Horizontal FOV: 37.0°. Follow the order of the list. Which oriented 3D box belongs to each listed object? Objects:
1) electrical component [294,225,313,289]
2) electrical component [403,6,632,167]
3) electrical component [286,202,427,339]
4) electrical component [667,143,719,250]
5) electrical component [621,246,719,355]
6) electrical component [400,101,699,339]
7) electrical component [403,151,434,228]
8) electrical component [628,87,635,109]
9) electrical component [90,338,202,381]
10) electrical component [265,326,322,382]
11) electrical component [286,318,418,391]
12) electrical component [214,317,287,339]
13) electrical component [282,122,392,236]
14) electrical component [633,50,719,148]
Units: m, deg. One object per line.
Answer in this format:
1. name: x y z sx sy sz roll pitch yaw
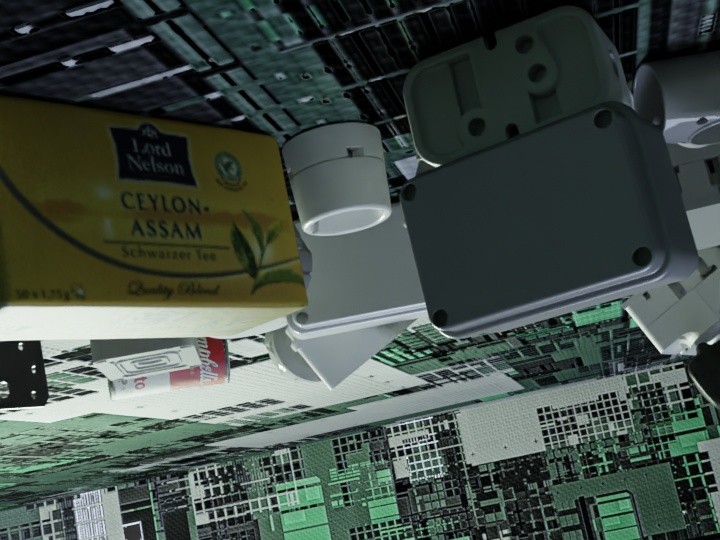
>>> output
1. electrical component: -0.072 -0.004 0.658 0.080 0.080 0.051 -16 172 18
2. electrical component: 0.077 -0.080 0.514 0.095 0.053 0.059 -17 166 24
3. electrical component: 0.000 0.000 0.743 0.113 0.078 0.057 -10 170 -6
4. electrical component: 0.232 -0.058 0.733 0.089 0.061 0.150 -14 167 10
5. electrical component: 0.322 -0.005 0.887 0.186 0.060 0.105 -45 154 22
6. electrical component: 0.082 -0.019 0.477 0.113 0.078 0.057 -19 168 30
7. electrical component: 0.047 -0.054 0.574 0.044 0.065 0.044 4 180 0
8. electrical component: 0.123 -0.052 0.590 0.099 0.099 0.064 1 168 -45
9. electrical component: -0.168 0.046 0.838 0.078 0.057 0.113 -10 168 -7
10. electrical component: -0.045 0.063 0.979 0.080 0.080 0.051 -7 172 -20
11. electrical component: 0.003 0.035 0.833 0.078 0.057 0.113 -42 176 29
12. electrical component: -0.087 0.020 0.810 0.080 0.051 0.080 -11 167 -3
13. electrical component: -0.011 -0.048 0.589 0.055 0.047 0.055 -11 167 -3
14. electrical component: 0.190 -0.091 0.592 0.077 0.044 0.079 -10 168 -6
